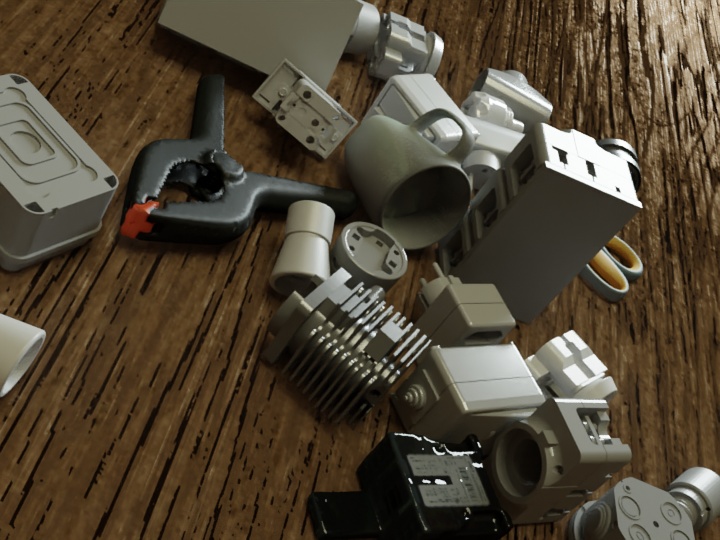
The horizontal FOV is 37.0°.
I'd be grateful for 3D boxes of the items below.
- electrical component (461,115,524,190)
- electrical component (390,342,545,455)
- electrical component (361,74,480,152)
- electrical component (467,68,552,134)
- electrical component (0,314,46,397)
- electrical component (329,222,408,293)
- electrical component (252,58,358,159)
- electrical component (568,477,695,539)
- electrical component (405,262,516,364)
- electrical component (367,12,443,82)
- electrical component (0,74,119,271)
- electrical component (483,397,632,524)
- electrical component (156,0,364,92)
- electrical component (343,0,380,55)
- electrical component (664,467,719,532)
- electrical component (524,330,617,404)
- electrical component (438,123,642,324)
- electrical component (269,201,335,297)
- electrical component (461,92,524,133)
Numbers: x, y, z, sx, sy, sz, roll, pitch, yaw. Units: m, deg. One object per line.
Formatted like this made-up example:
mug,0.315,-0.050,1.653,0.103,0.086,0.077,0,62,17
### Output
electrical component,0.112,-0.101,0.992,0.077,0.043,0.079,16,56,-13
electrical component,0.072,0.093,0.746,0.096,0.061,0.061,0,50,-37
electrical component,0.054,-0.120,0.953,0.061,0.061,0.096,-13,59,-44
electrical component,0.154,-0.179,1.105,0.077,0.043,0.079,27,39,-12
electrical component,-0.211,0.038,0.600,0.055,0.045,0.045,33,38,-3
electrical component,0.000,0.000,0.799,0.055,0.047,0.055,21,41,-19
electrical component,-0.044,-0.129,0.878,0.081,0.042,0.063,39,9,-16
electrical component,0.190,0.189,0.747,0.080,0.051,0.080,21,40,-19
electrical component,0.066,0.030,0.804,0.047,0.065,0.076,0,50,-37
electrical component,0.044,-0.210,1.043,0.057,0.058,0.078,18,41,-18
electrical component,-0.221,-0.063,0.687,0.113,0.057,0.078,46,39,12
electrical component,0.128,0.130,0.729,0.056,0.089,0.050,6,47,-34
electrical component,-0.087,-0.218,0.916,0.150,0.089,0.062,23,5,-17
electrical component,-0.014,-0.234,1.027,0.047,0.055,0.055,7,46,-37
electrical component,0.246,0.178,0.810,0.078,0.040,0.040,-20,64,-47
electrical component,0.158,0.088,0.823,0.078,0.058,0.057,-17,59,-47
electrical component,0.138,-0.037,0.859,0.089,0.150,0.061,20,42,-20
electrical component,-0.039,-0.017,0.775,0.044,0.044,0.065,19,61,-21
electrical component,0.131,-0.146,1.055,0.062,0.043,0.043,17,42,-25
